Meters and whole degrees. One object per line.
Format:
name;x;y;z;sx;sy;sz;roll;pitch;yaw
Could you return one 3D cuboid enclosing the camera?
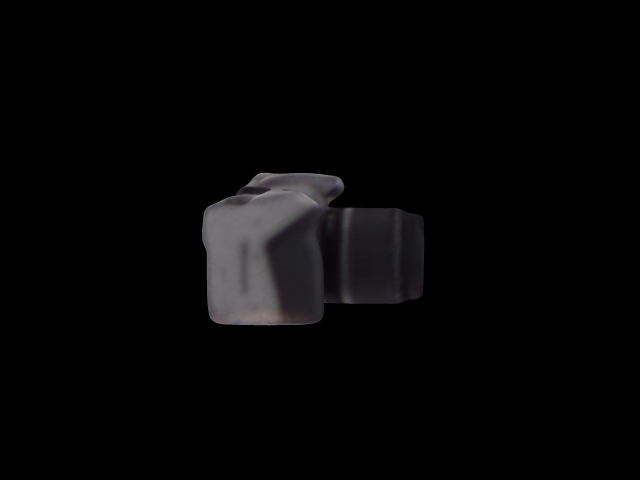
camera;0.004;0.001;0.400;0.136;0.101;0.143;0;0;9
